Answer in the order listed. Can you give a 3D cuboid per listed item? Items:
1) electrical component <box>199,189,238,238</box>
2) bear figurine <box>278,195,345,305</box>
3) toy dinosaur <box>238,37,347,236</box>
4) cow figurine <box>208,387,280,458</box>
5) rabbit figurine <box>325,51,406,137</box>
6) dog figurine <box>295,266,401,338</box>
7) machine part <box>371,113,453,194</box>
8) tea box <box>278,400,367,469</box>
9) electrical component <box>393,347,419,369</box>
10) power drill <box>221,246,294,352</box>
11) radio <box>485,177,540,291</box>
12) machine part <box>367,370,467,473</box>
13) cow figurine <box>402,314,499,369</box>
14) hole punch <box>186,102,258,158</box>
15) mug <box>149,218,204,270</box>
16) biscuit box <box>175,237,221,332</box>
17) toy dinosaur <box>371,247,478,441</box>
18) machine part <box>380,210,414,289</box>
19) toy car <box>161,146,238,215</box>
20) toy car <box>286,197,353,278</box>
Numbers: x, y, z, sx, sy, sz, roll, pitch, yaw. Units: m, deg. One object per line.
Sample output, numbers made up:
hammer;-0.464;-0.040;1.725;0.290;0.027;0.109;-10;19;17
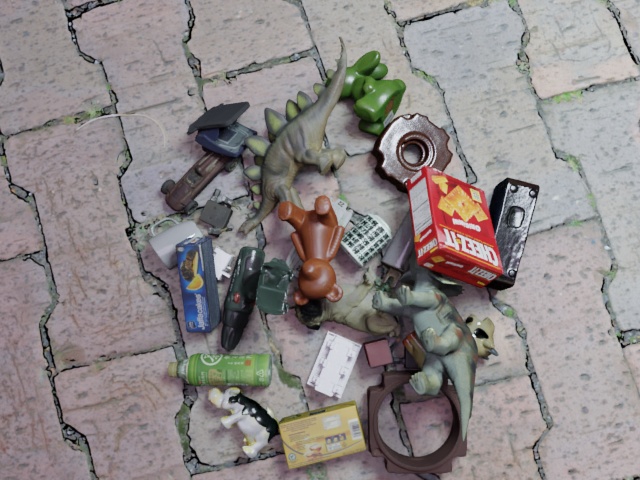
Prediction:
electrical component;-0.230;-0.058;1.218;0.078;0.045;0.102;29;85;4
bear figurine;-0.017;0.026;1.092;0.120;0.131;0.196;-5;66;21
toy dinosaur;-0.049;-0.208;1.175;0.199;0.105;0.471;40;100;9
cow figurine;-0.163;0.369;1.152;0.098;0.068;0.167;-38;86;-8
rabbit figurine;0.094;-0.343;1.204;0.170;0.121;0.159;33;92;20
dog figurine;0.059;0.166;1.162;0.191;0.121;0.172;-31;79;13
machine part;0.206;-0.192;1.193;0.179;0.056;0.179;0;89;-8
tea box;0.006;0.410;1.139;0.170;0.068;0.098;-13;83;2
electrical component;0.205;0.248;1.171;0.094;0.021;0.063;1;82;1
power drill;-0.138;0.122;1.125;0.086;0.207;0.232;16;74;-23
radio;0.391;-0.012;1.140;0.073;0.131;0.229;15;84;6
machine part;0.201;0.377;1.125;0.201;0.087;0.201;-1;82;3
cow figurine;0.286;0.216;1.131;0.195;0.085;0.127;-24;73;-17
hole punch;-0.213;-0.247;1.208;0.116;0.092;0.142;5;43;28
mug;-0.322;-0.003;1.206;0.107;0.080;0.110;-32;70;-12
biscuit box;-0.261;0.098;1.158;0.059;0.063;0.202;-1;104;12
toy dinosaur;0.232;0.174;1.019;0.192;0.131;0.405;2;53;-31
machine part;0.204;-0.007;1.176;0.079;0.079;0.243;28;86;6
toy car;-0.275;-0.149;1.230;0.089;0.053;0.202;44;88;10
toy car;-0.002;-0.004;1.195;0.073;0.056;0.201;33;86;6
